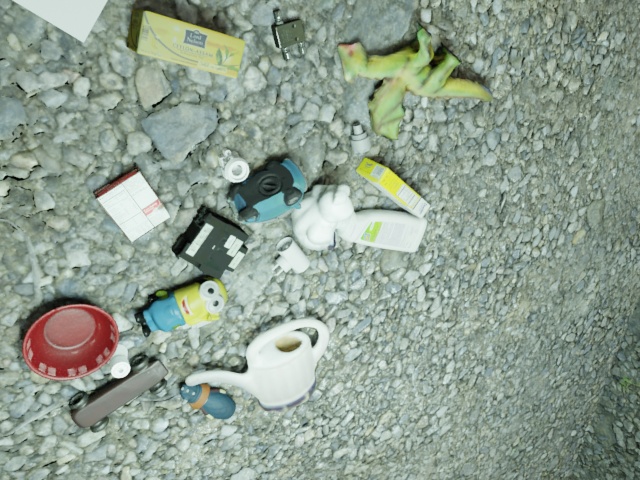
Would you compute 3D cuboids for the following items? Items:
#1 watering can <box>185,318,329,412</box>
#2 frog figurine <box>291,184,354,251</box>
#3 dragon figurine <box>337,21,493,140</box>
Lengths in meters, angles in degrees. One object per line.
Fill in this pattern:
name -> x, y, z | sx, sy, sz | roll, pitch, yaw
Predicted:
watering can -> -0.126, 0.308, 1.196 | 0.350, 0.105, 0.220 | -22, 122, -23
frog figurine -> 0.003, -0.054, 1.078 | 0.122, 0.157, 0.140 | 14, 70, -6
dragon figurine -> 0.205, -0.330, 1.143 | 0.406, 0.125, 0.240 | 27, 113, -35
